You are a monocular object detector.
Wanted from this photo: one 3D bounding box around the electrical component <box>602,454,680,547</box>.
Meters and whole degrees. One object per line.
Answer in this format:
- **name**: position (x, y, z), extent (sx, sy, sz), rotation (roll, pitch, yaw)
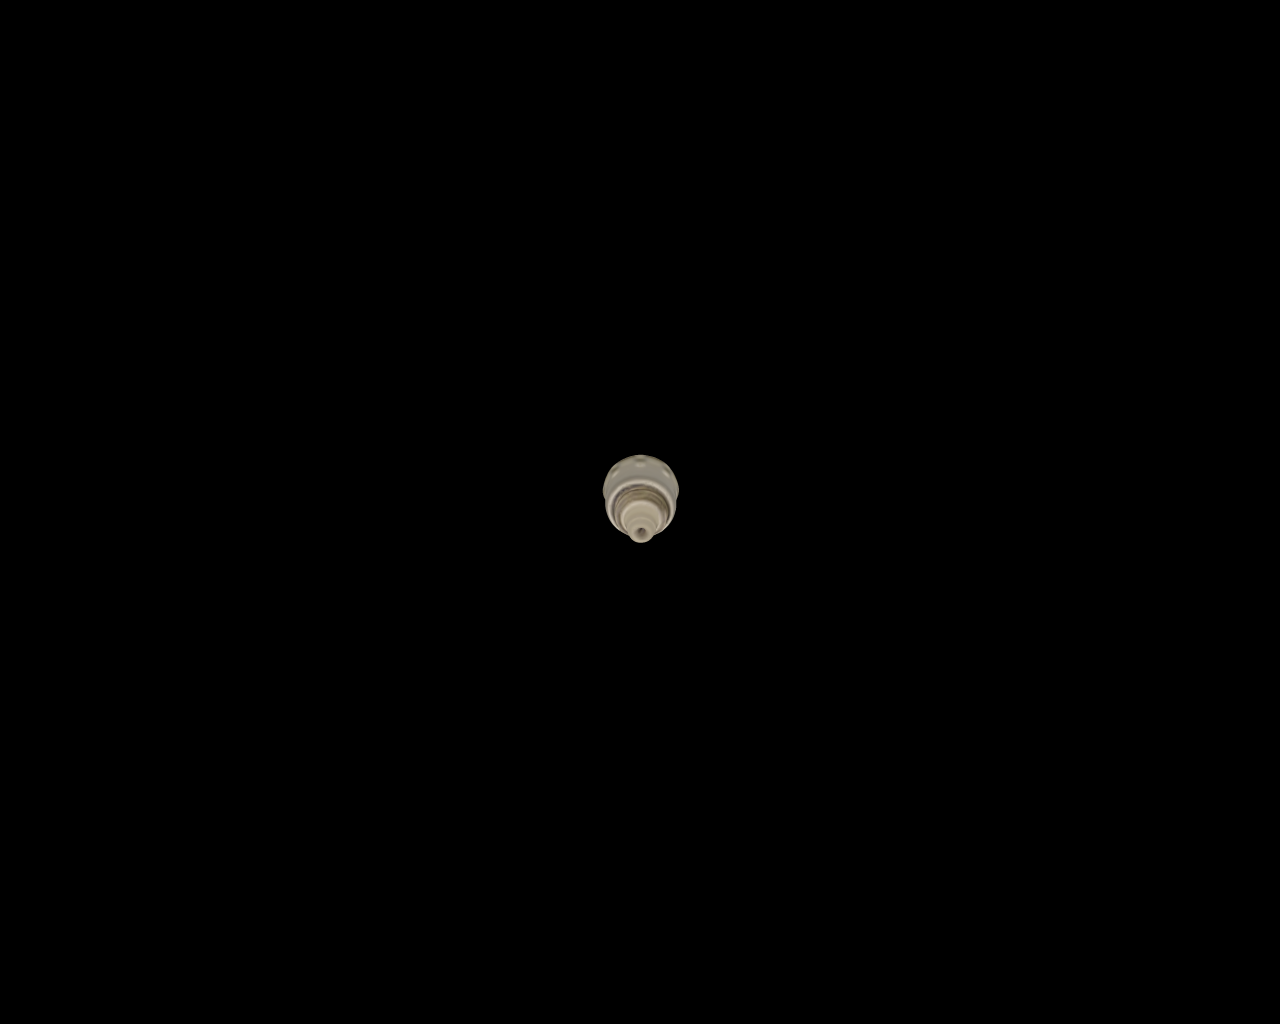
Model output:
- **electrical component**: position (0.001, -0.003, 0.650), extent (0.048, 0.048, 0.062), rotation (0, 30, 0)
